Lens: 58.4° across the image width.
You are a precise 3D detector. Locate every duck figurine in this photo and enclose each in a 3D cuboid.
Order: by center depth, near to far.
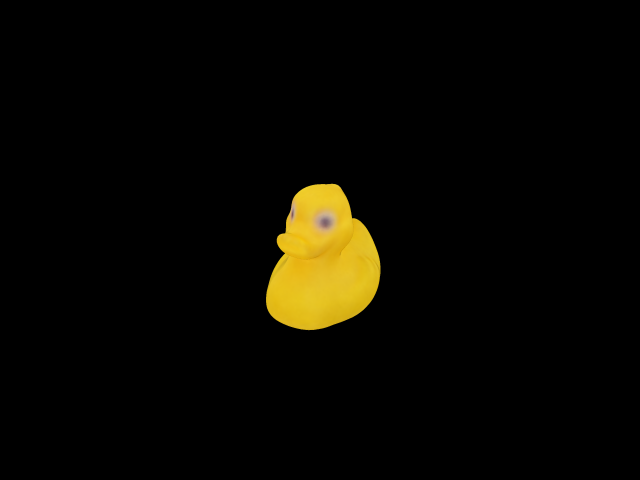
[{"bbox_3d":[0.004,0.001,0.400,0.077,0.086,0.105,16,31,28],"label":"duck figurine"}]
